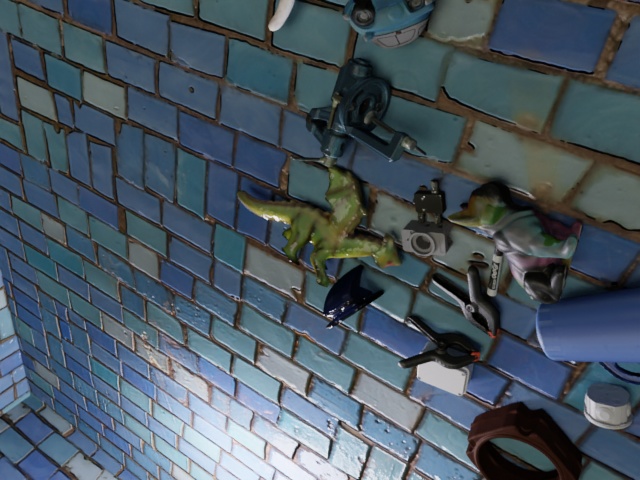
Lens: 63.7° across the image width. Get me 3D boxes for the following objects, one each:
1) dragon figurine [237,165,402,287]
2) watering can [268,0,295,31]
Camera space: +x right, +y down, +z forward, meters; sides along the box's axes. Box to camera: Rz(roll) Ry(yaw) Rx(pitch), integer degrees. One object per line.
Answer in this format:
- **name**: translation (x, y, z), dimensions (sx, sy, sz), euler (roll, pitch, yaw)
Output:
- **dragon figurine**: translation (0.003, -0.058, 1.146), dimensions (0.413, 0.123, 0.239), euler (41, 113, 12)
- **watering can**: translation (-0.007, -0.520, 0.877), dimensions (0.345, 0.106, 0.223), euler (-16, 103, 39)
